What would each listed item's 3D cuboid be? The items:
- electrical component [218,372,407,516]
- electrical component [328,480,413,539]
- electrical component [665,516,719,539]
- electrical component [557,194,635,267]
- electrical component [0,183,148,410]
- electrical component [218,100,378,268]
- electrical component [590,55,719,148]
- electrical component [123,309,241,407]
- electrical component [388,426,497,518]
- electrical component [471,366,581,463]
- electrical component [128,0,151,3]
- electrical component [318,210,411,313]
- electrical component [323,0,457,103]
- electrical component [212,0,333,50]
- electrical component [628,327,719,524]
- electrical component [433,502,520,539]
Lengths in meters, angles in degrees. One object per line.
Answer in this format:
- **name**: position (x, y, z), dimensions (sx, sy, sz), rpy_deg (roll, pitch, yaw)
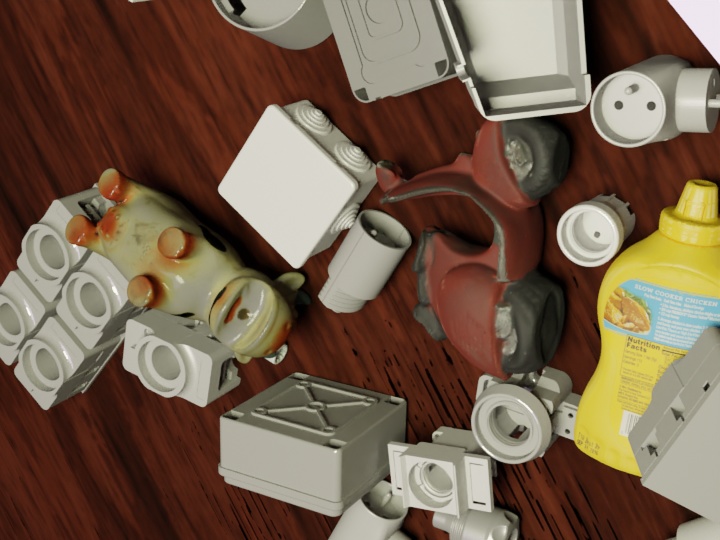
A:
- **electrical component**: position (-0.034, 0.129, 0.820), dimensions (0.109, 0.109, 0.056), rpy_deg (11, 109, 28)
- **electrical component**: position (0.018, 0.219, 0.859), dimensions (0.079, 0.044, 0.077), rpy_deg (36, 122, 16)
- **electrical component**: position (0.232, 0.187, 0.716), dimensions (0.081, 0.043, 0.043), rpy_deg (-31, 89, 35)
- **electrical component**: position (0.153, -0.027, 0.687), dimensions (0.040, 0.046, 0.040), rpy_deg (11, 112, 28)
- **electrical component**: position (-0.258, 0.028, 0.952), dimensions (0.105, 0.060, 0.186), rpy_deg (48, 125, 8)
- **electrical component**: position (-0.043, -0.065, 0.793), dimensions (0.100, 0.048, 0.099), rpy_deg (45, 124, 11)
- **electrical component**: position (0.184, -0.099, 0.624), dimensions (0.079, 0.077, 0.043), rpy_deg (7, 110, 30)
- **electrical component**: position (-0.151, 0.071, 0.903), dimensions (0.089, 0.056, 0.050), rpy_deg (22, 116, 23)
- **electrical component**: position (0.065, 0.146, 0.792), dimensions (0.081, 0.064, 0.042), rpy_deg (4, 107, 30)
- **electrical component**: position (0.113, 0.100, 0.750), dimensions (0.078, 0.057, 0.058), rpy_deg (18, 115, 26)
- **electrical component**: position (-0.122, -0.285, 0.729), dimensions (0.060, 0.105, 0.186), rpy_deg (31, 120, 19)
- **electrical component**: position (0.000, 0.000, 0.793), dimensions (0.043, 0.043, 0.081), rpy_deg (40, 123, 14)
- **electrical component**: position (0.025, -0.175, 0.707), dimensions (0.078, 0.057, 0.113), rpy_deg (-13, 100, 34)
- **electrical component**: position (-0.057, -0.209, 0.757), dimensions (0.099, 0.064, 0.099), rpy_deg (2, 95, 26)
- **electrical component**: position (0.247, 0.109, 0.632), dimensions (0.150, 0.061, 0.089), rpy_deg (28, 110, -7)
- **electrical component**: position (0.086, 0.195, 0.809), dimensions (0.062, 0.043, 0.043), rpy_deg (14, 114, 28)
